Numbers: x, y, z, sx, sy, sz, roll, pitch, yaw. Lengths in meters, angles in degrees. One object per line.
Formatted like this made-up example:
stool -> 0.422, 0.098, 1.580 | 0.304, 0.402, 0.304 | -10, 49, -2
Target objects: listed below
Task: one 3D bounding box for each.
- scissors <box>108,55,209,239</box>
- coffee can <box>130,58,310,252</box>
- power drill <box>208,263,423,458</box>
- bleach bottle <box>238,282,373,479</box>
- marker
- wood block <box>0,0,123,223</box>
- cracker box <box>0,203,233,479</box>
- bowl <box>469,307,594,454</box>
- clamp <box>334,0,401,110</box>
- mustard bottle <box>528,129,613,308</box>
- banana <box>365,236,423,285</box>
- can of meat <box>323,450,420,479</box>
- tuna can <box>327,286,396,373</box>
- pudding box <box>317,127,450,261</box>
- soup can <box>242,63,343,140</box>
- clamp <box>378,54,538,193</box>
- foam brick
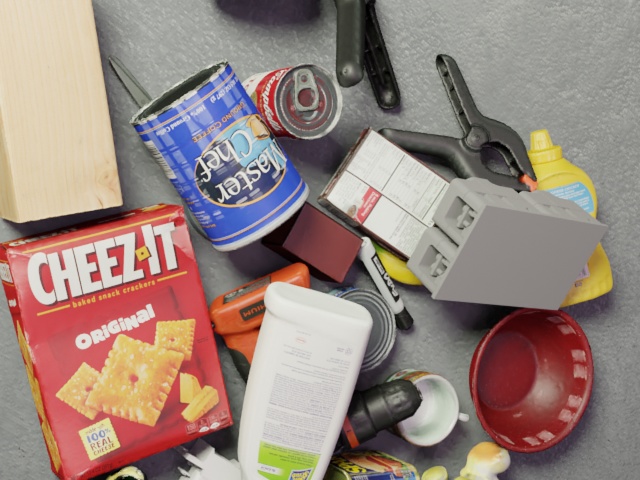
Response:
scissors -> -0.116, -0.096, 1.004 | 0.096, 0.016, 0.202 | -29, 106, -23
coffee can -> -0.088, -0.075, 0.952 | 0.102, 0.103, 0.140 | -39, 109, -19
power drill -> -0.013, 0.121, 1.022 | 0.184, 0.057, 0.187 | -23, 101, -1
bleach bottle -> -0.034, 0.171, 0.972 | 0.102, 0.068, 0.251 | 16, 102, -7
marker -> 0.066, 0.048, 1.090 | 0.020, 0.020, 0.121 | -41, 123, -18
wood block -> -0.236, -0.125, 0.902 | 0.090, 0.090, 0.206 | -11, 99, -25
cracker box -> -0.181, 0.089, 0.954 | 0.164, 0.072, 0.214 | -16, 100, -25
bowl -> 0.219, 0.148, 1.166 | 0.161, 0.055, 0.162 | -2, 94, -26
clamp -> 0.031, -0.229, 1.016 | 0.036, 0.164, 0.210 | -11, 93, 16
mustard bottle -> 0.257, -0.026, 1.170 | 0.096, 0.058, 0.191 | -14, 100, -8
banana -> 0.142, 0.005, 1.114 | 0.197, 0.037, 0.069 | -17, 119, -15
can of meat -> 0.039, 0.244, 1.058 | 0.083, 0.102, 0.057 | 1, 94, -29
tuna can -> 0.032, 0.090, 1.081 | 0.086, 0.034, 0.086 | -2, 94, -26
pudding box -> 0.068, -0.045, 1.066 | 0.113, 0.039, 0.090 | 35, 84, -9
soup can -> -0.032, -0.127, 0.996 | 0.068, 0.102, 0.068 | -2, 94, -27
clamp -> 0.157, -0.112, 1.106 | 0.171, 0.039, 0.120 | 30, 82, -5
foam brick -> -0.007, 0.001, 1.045 | 0.078, 0.053, 0.051 | 33, 79, -25
